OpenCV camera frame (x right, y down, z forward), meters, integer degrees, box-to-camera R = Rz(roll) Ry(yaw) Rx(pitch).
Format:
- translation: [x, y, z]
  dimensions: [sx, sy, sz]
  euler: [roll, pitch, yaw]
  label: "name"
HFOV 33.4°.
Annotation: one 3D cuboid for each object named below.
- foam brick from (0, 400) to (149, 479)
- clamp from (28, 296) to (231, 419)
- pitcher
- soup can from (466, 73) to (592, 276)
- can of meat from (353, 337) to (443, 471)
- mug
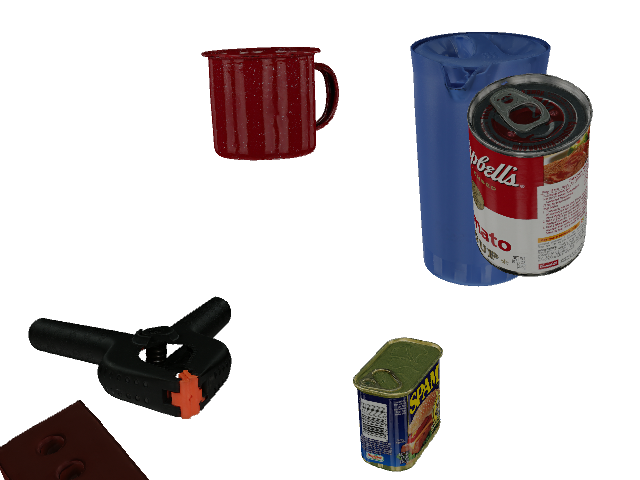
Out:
- translation: [-0.117, 0.129, 0.527]
  dimensions: [0.052, 0.051, 0.078]
  euler: [-30, 42, -25]
  label: "foam brick"
- translation: [-0.114, 0.082, 0.797]
  dimensions: [0.164, 0.036, 0.210]
  euler: [-9, 14, -27]
  label: "clamp"
- translation: [0.162, -0.086, 1.079]
  dimensions: [0.149, 0.243, 0.145]
  euler: [-11, 25, -20]
  label: "pitcher"
- translation: [0.122, -0.037, 0.621]
  dimensions: [0.068, 0.068, 0.102]
  euler: [0, -43, 12]
  label: "soup can"
- translation: [0.074, 0.151, 0.983]
  dimensions: [0.058, 0.084, 0.101]
  euler: [8, 25, 27]
  label: "can of meat"
- translation: [-0.035, -0.110, 0.845]
  dimensions: [0.117, 0.081, 0.093]
  euler: [-12, 16, -36]
  label: "mug"
